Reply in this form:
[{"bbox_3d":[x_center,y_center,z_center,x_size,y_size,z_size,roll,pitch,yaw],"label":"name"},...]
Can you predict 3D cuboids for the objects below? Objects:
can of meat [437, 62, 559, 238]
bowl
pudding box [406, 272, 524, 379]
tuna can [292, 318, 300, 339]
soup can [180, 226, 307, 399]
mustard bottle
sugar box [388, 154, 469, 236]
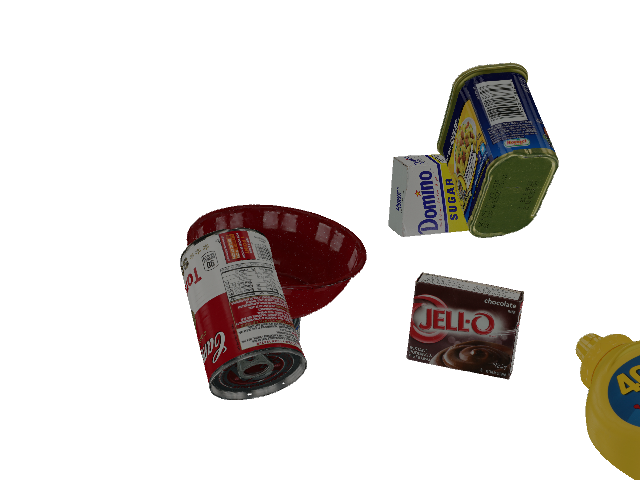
[{"bbox_3d":[0.128,-0.063,0.779,0.057,0.084,0.102,-6,-34,-10],"label":"can of meat"},{"bbox_3d":[-0.041,0.025,0.960,0.162,0.055,0.162,6,26,-3],"label":"bowl"},{"bbox_3d":[0.151,0.088,1.120,0.113,0.090,0.039,9,21,13],"label":"pudding box"},{"bbox_3d":[-0.065,0.097,1.194,0.086,0.034,0.086,1,36,-1],"label":"tuna can"},{"bbox_3d":[-0.055,0.050,0.741,0.068,0.102,0.068,-13,-30,-8],"label":"soup can"},{"bbox_3d":[0.209,0.107,0.608,0.096,0.058,0.192,-17,31,-17],"label":"mustard bottle"},{"bbox_3d":[0.173,-0.059,1.303,0.176,0.093,0.048,-7,24,-21],"label":"sugar box"}]
